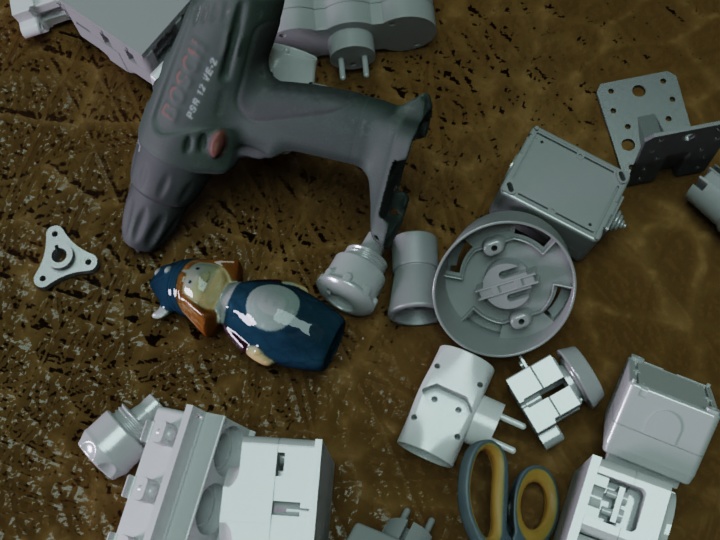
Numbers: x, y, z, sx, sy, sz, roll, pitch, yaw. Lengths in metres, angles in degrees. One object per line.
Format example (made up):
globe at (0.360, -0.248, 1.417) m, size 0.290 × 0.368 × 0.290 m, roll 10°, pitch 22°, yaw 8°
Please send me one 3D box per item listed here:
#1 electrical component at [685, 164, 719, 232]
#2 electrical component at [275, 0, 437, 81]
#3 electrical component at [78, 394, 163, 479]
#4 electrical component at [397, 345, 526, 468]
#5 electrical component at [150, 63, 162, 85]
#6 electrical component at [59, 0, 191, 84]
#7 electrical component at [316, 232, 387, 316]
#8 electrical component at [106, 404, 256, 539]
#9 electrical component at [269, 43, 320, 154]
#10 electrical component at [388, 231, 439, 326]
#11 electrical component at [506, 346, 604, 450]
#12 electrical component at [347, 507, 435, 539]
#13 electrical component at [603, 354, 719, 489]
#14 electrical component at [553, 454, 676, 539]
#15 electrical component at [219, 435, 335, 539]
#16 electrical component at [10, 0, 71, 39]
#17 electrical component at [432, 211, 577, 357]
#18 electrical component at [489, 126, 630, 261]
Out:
electrical component at (0.275, -0.052, 0.811) m, size 0.040 × 0.040 × 0.046 m, roll -41°, pitch 69°, yaw -10°
electrical component at (-0.007, -0.186, 0.862) m, size 0.138 × 0.052 × 0.073 m, roll -6°, pitch 71°, yaw 1°
electrical component at (-0.168, 0.117, 0.776) m, size 0.062 × 0.043 × 0.043 m, roll -44°, pitch 75°, yaw -12°
electrical component at (0.078, 0.104, 0.767) m, size 0.079 × 0.043 × 0.077 m, roll 23°, pitch 75°, yaw 9°
electrical component at (-0.110, -0.152, 0.861) m, size 0.076 × 0.047 × 0.083 m, roll 40°, pitch 78°, yaw 3°
electrical component at (-0.157, -0.237, 0.883) m, size 0.089 × 0.061 × 0.150 m, roll 35°, pitch 77°, yaw 13°
electrical component at (0.000, 0.000, 0.806) m, size 0.048 × 0.048 × 0.062 m, roll 25°, pitch 65°, yaw 11°
electrical component at (-0.126, 0.160, 0.747) m, size 0.063 × 0.079 × 0.121 m, roll 7°, pitch 71°, yaw 28°
electrical component at (-0.048, -0.130, 0.842) m, size 0.079 × 0.043 × 0.077 m, roll 10°, pitch 109°, yaw -24°
electrical component at (0.042, 0.004, 0.804) m, size 0.044 × 0.044 × 0.065 m, roll -3°, pitch 67°, yaw 2°
electrical component at (0.140, 0.086, 0.769) m, size 0.055 × 0.048 × 0.066 m, roll -30°, pitch 72°, yaw 1°
electrical component at (0.027, 0.196, 0.736) m, size 0.066 × 0.047 × 0.076 m, roll 18°, pitch 48°, yaw 17°
electrical component at (0.205, 0.103, 0.742) m, size 0.062 × 0.096 × 0.061 m, roll 21°, pitch 102°, yaw 10°
electrical component at (0.154, 0.208, 0.704) m, size 0.062 × 0.089 × 0.150 m, roll 19°, pitch 74°, yaw 9°
electrical component at (-0.058, 0.210, 0.706) m, size 0.060 × 0.105 × 0.186 m, roll 3°, pitch 72°, yaw 4°
electrical component at (-0.258, -0.230, 0.895) m, size 0.055 × 0.048 × 0.066 m, roll -16°, pitch 71°, yaw 6°
electrical component at (0.105, 0.008, 0.770) m, size 0.099 × 0.064 × 0.099 m, roll 4°, pitch 110°, yaw 10°
electrical component at (0.154, -0.052, 0.809) m, size 0.096 × 0.061 × 0.061 m, roll 28°, pitch 73°, yaw 5°
